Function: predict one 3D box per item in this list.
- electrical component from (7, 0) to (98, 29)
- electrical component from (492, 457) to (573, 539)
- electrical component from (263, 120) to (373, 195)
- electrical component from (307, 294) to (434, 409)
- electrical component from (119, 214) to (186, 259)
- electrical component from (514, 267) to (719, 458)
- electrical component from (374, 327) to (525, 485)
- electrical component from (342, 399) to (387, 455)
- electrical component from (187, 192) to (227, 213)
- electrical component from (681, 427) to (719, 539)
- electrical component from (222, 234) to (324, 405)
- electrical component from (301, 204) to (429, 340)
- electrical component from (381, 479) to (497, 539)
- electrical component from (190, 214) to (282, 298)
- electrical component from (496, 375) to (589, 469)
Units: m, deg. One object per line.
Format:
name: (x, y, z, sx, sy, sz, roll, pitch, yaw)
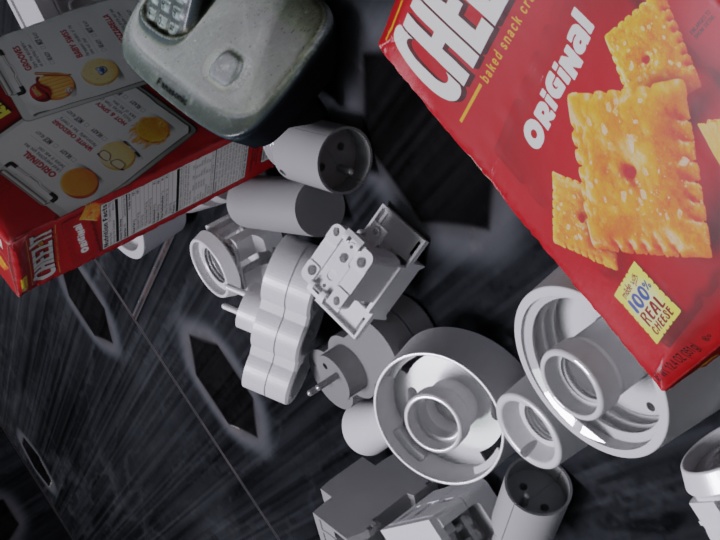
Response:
electrical component: (-0.223, -0.194, 0.860, 0.057, 0.078, 0.113, -9, 109, 57)
electrical component: (0.109, 0.161, 0.704, 0.043, 0.043, 0.081, 43, 148, 28)
electrical component: (-0.034, -0.078, 0.702, 0.081, 0.043, 0.043, 21, 134, 49)
electrical component: (-0.006, 0.068, 0.768, 0.052, 0.074, 0.138, 57, 152, 4)
electrical component: (-0.197, -0.071, 0.957, 0.108, 0.060, 0.108, 39, 147, 33)
electrical component: (0.126, 0.044, 0.543, 0.108, 0.060, 0.108, 39, 146, 33)
electrical component: (0.060, 0.084, 0.677, 0.099, 0.064, 0.099, 13, 116, 28)
electrical component: (0.020, 0.114, 0.807, 0.044, 0.044, 0.065, 60, 147, -1)
electrical component: (-0.123, -0.071, 0.854, 0.081, 0.043, 0.043, -7, 111, 60)
electrical component: (0.188, 0.104, 0.505, 0.057, 0.058, 0.078, 57, 153, -2)
electrical component: (-0.070, 0.033, 0.807, 0.074, 0.052, 0.138, 22, 125, 9)
electrical component: (0.000, 0.000, 0.688, 0.042, 0.064, 0.081, 43, 107, 28)
electrical component: (0.094, 0.230, 0.776, 0.150, 0.062, 0.089, 57, 152, 3)
electrical component: (-0.097, -0.013, 0.855, 0.058, 0.057, 0.078, 28, 139, 44)
electrical component: (0.112, 0.081, 0.617, 0.055, 0.047, 0.055, 39, 146, 33)
